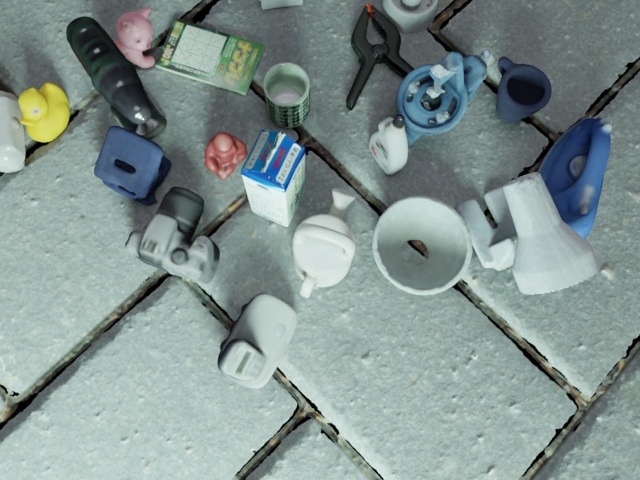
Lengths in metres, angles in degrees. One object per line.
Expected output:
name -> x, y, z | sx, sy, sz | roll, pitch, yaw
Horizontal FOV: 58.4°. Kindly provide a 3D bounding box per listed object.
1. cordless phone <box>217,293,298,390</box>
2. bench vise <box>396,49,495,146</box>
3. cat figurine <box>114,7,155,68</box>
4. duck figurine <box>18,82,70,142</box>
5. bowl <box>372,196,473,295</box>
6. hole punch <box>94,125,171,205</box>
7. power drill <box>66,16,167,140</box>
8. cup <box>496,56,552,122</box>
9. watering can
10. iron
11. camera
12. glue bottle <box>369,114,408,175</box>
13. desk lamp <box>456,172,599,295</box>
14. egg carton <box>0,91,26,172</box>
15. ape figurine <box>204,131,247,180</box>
cordless phone -> -0.099, 0.149, 0.868 | 0.094, 0.185, 0.148 | 24, 77, 4
bench vise -> 0.210, -0.274, 0.965 | 0.121, 0.220, 0.207 | 31, 77, 6
cat figurine -> -0.346, -0.356, 1.015 | 0.128, 0.118, 0.067 | -24, 78, -8
duck figurine -> -0.487, -0.233, 0.996 | 0.077, 0.086, 0.104 | 14, 76, 1
bowl -> 0.167, 0.015, 0.968 | 0.167, 0.075, 0.167 | 1, 76, -2
hole punch -> -0.320, -0.126, 0.974 | 0.108, 0.091, 0.101 | 25, 77, 4
power drill -> -0.323, -0.245, 0.943 | 0.076, 0.208, 0.229 | -35, 80, -10
cup -> 0.347, -0.264, 1.033 | 0.092, 0.095, 0.117 | -31, 79, -9
watering can -> 0.006, 0.003, 0.903 | 0.101, 0.194, 0.173 | -1, 76, -2
iron -> 0.451, -0.127, 0.979 | 0.118, 0.141, 0.258 | 22, 76, 3
camera -> -0.230, -0.014, 0.945 | 0.143, 0.101, 0.137 | 20, 76, 3
glue bottle -> 0.120, -0.170, 0.960 | 0.037, 0.173, 0.078 | -35, 80, -9
desk lamp -> 0.321, -0.009, 0.908 | 0.118, 0.213, 0.203 | -24, 78, -7
egg carton -> -0.566, -0.183, 0.989 | 0.107, 0.069, 0.150 | -13, 77, -5
ape figurine -> -0.165, -0.156, 0.987 | 0.078, 0.092, 0.076 | -11, 77, -5
